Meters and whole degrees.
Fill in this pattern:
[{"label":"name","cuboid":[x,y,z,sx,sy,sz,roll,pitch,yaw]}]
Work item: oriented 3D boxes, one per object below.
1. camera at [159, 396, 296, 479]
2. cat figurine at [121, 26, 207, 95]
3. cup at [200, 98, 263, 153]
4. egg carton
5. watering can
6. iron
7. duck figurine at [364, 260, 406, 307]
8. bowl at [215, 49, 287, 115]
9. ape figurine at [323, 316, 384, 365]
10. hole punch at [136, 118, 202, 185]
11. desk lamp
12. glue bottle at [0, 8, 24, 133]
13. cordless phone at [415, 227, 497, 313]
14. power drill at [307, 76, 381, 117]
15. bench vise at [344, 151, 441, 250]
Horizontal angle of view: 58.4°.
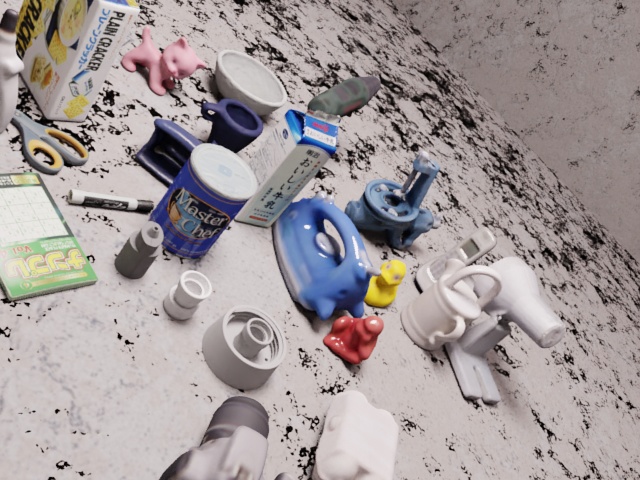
[{"label":"camera","cuboid":[-0.082,0.244,0.622,0.143,0.100,0.137,36,33,-12]},{"label":"cat figurine","cuboid":[-0.280,-0.335,1.051,0.128,0.117,0.067,38,32,-9]},{"label":"cup","cuboid":[-0.174,-0.195,1.030,0.118,0.094,0.091,16,42,-37]},{"label":"egg carton","cuboid":[0.047,0.275,0.759,0.107,0.069,0.150,37,33,-11]},{"label":"watering can","cuboid":[0.246,0.106,1.055,0.101,0.193,0.172,17,41,-36]},{"label":"iron","cuboid":[0.009,0.003,0.960,0.119,0.141,0.258,6,48,-45]},{"label":"duck figurine","cuboid":[0.127,0.071,1.065,0.077,0.086,0.105,53,33,14]},{"label":"bowl","cuboid":[-0.157,-0.318,1.208,0.168,0.074,0.167,29,35,-22]},{"label":"ape figurine","cuboid":[0.063,0.149,0.899,0.076,0.092,0.077,11,45,-41]},{"label":"hole punch","cuboid":[-0.224,-0.151,0.926,0.109,0.091,0.101,39,32,-8]},{"label":"desk lamp","cuboid":[0.343,0.166,1.075,0.118,0.213,0.203,19,40,-34]},{"label":"glue bottle","cuboid":[-0.410,-0.216,0.719,0.078,0.173,0.037,35,33,-13]},{"label":"cordless phone","cuboid":[0.297,0.073,1.157,0.094,0.184,0.147,-4,55,-50]},{"label":"power drill","cuboid":[0.021,-0.256,1.208,0.075,0.208,0.230,46,32,4]},{"label":"bench vise","cuboid":[0.183,-0.090,1.186,0.208,0.219,0.121,4,49,-45]}]
